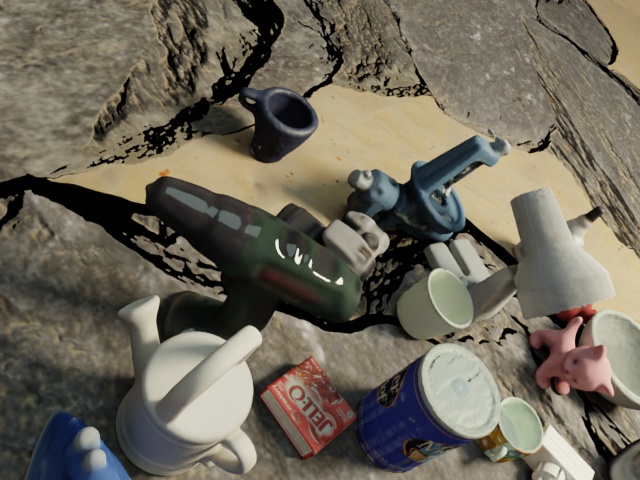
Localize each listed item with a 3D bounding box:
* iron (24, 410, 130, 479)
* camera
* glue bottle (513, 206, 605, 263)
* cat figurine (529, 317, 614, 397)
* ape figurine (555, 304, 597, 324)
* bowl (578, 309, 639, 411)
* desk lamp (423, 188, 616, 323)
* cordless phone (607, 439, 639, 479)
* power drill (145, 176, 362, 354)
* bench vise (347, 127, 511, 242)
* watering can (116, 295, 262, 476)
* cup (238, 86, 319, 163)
[{"bbox_3d":[-0.167,0.232,0.432,0.119,0.141,0.258,-7,61,-36],"label":"iron"},{"bbox_3d":[0.007,0.003,0.746,0.137,0.100,0.143,41,45,1],"label":"camera"},{"bbox_3d":[0.401,-0.001,0.950,0.037,0.173,0.078,4,55,-30],"label":"glue bottle"},{"bbox_3d":[0.378,0.174,0.842,0.067,0.117,0.128,21,48,-18],"label":"cat figurine"},{"bbox_3d":[0.439,0.095,0.958,0.076,0.092,0.077,5,55,-30],"label":"ape figurine"},{"bbox_3d":[0.469,0.199,0.912,0.168,0.074,0.167,17,49,-21],"label":"bowl"},{"bbox_3d":[0.278,0.039,0.813,0.118,0.213,0.203,-9,62,-37],"label":"desk lamp"},{"bbox_3d":[0.500,0.324,0.759,0.094,0.184,0.147,-23,71,-41],"label":"cordless phone"},{"bbox_3d":[-0.085,0.045,0.579,0.230,0.208,0.075,21,48,-18],"label":"power drill"},{"bbox_3d":[0.153,-0.071,0.811,0.208,0.219,0.121,-7,61,-36],"label":"bench vise"},{"bbox_3d":[-0.117,0.128,0.505,0.173,0.193,0.101,33,46,-7],"label":"watering can"},{"bbox_3d":[-0.073,-0.162,0.824,0.118,0.094,0.091,24,47,-15],"label":"cup"}]
